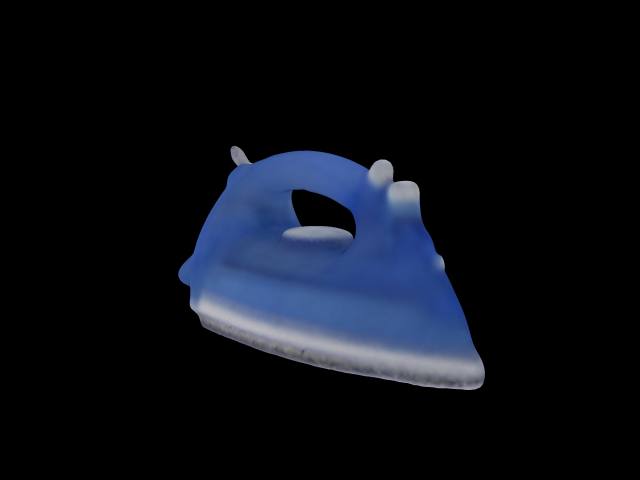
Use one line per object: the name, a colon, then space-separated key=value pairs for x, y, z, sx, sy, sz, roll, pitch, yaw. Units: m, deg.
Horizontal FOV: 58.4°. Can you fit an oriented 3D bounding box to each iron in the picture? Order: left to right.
iron: x=0.004 y=0.001 z=0.400 sx=0.119 sy=0.141 sz=0.257 roll=-6 pitch=9 yaw=-42
